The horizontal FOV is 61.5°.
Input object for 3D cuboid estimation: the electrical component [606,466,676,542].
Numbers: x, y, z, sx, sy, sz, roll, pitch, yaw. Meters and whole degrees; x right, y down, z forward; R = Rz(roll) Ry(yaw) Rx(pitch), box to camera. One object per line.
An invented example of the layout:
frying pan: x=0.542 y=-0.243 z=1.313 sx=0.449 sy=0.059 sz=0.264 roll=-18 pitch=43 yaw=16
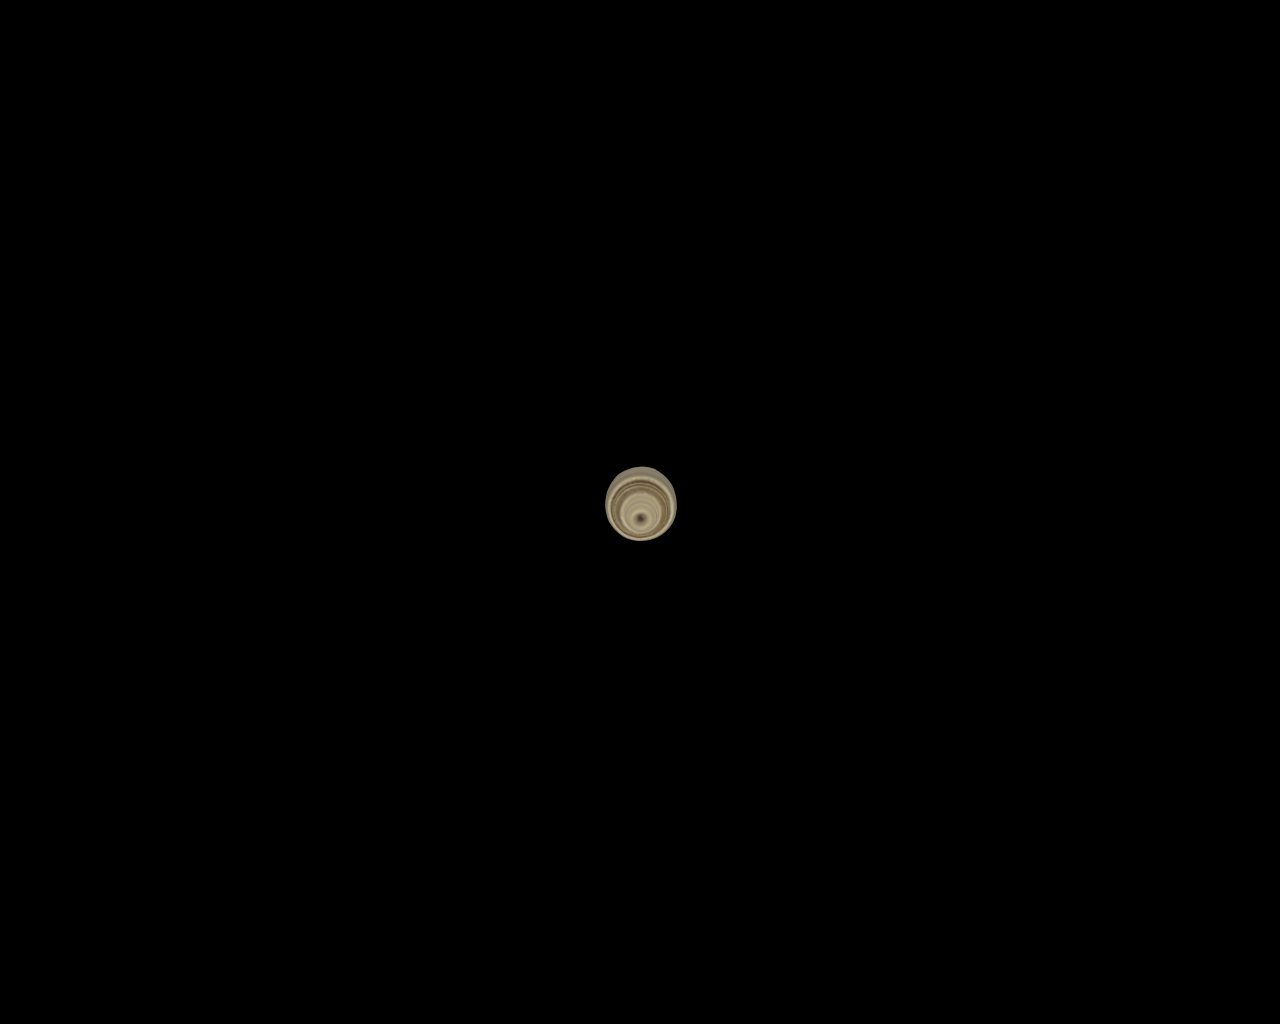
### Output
electrical component: x=0.001 y=-0.003 z=0.650 sx=0.043 sy=0.043 sz=0.062 roll=0 pitch=14 yaw=0
